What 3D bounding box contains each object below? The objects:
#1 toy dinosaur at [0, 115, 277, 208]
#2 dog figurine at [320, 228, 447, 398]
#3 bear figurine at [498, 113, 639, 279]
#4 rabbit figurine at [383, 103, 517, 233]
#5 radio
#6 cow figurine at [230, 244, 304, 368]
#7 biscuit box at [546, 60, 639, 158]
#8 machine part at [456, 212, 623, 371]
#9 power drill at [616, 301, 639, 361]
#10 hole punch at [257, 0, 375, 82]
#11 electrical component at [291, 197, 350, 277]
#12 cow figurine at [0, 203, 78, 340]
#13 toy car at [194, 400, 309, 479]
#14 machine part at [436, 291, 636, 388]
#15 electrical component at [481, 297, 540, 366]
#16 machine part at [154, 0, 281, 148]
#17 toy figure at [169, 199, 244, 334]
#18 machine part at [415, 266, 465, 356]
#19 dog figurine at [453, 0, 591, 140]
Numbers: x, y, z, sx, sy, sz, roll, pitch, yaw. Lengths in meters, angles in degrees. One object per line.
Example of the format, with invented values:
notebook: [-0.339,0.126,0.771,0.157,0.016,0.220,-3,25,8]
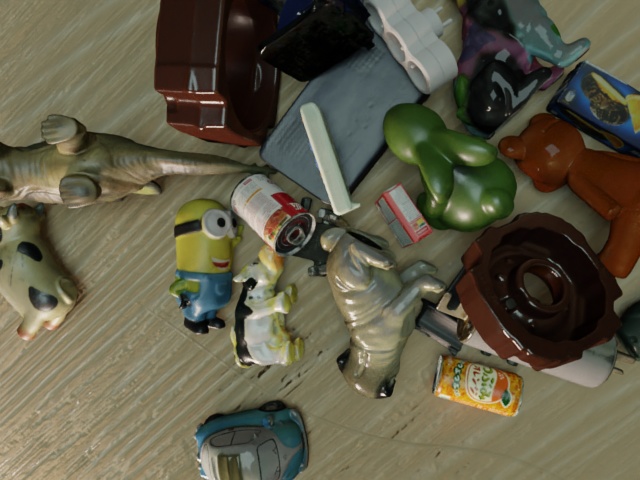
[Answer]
toy dinosaur: [-0.298,-0.094,0.697,0.472,0.198,0.105,3,93,1]
dog figurine: [0.048,0.095,0.681,0.172,0.121,0.190,30,103,8]
bear figurine: [0.317,-0.065,0.654,0.196,0.120,0.131,30,141,32]
rabbit figurine: [0.140,-0.086,0.633,0.170,0.159,0.121,40,102,-15]
radio: [0.039,-0.162,0.707,0.131,0.073,0.229,38,98,6]
cow figurine: [-0.081,0.090,0.736,0.098,0.068,0.167,-8,89,15]
biscuit box: [0.386,-0.137,0.656,0.203,0.063,0.059,33,97,8]
machine part: [0.241,0.056,0.600,0.179,0.056,0.179,5,61,-9]
power drill: [0.497,0.118,0.635,0.232,0.086,0.207,-29,90,10]
hole punch: [-0.010,-0.258,0.620,0.116,0.142,0.092,-21,73,26]
electrical component: [-0.003,-0.001,0.729,0.078,0.045,0.102,17,93,7]
cow figurine: [-0.427,0.030,0.779,0.127,0.085,0.195,-42,82,13]
toy car: [-0.100,0.285,0.723,0.162,0.103,0.109,-6,89,7]
machine part: [0.258,0.116,0.648,0.243,0.079,0.079,18,94,-2]
electrical component: [0.250,0.114,0.702,0.063,0.021,0.094,20,94,8]
machine part: [-0.118,-0.223,0.664,0.087,0.201,0.200,6,92,13]
toy figure: [-0.162,0.033,0.739,0.089,0.082,0.180,7,95,7]
machine part: [0.186,0.076,0.705,0.084,0.039,0.139,35,98,12]
dog figurine: [0.199,-0.258,0.662,0.191,0.108,0.219,-40,81,2]
